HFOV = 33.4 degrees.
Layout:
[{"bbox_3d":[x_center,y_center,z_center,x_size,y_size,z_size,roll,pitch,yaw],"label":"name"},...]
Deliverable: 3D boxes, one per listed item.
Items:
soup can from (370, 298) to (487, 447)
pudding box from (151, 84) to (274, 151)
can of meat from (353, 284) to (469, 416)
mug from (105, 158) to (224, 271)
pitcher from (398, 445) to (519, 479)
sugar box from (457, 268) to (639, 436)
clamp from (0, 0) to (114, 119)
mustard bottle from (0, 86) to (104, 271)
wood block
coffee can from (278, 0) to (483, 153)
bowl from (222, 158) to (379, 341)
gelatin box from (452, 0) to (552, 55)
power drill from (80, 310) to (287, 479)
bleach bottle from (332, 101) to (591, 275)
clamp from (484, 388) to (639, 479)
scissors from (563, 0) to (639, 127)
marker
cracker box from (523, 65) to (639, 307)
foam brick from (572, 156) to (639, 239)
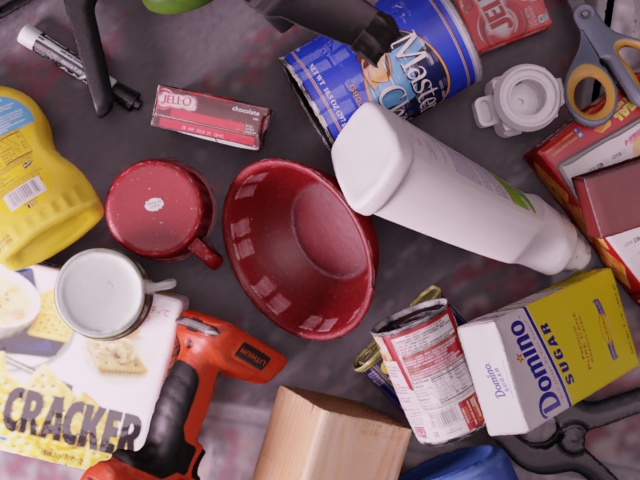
[{"bbox_3d":[0.091,0.107,0.861,0.068,0.068,0.102,-24,96,-1],"label":"soup can"},{"bbox_3d":[-0.087,-0.102,0.890,0.090,0.113,0.039,13,93,-2],"label":"pudding box"},{"bbox_3d":[0.094,0.104,0.925,0.102,0.057,0.084,-44,94,0],"label":"can of meat"},{"bbox_3d":[-0.128,-0.017,0.905,0.093,0.081,0.117,-44,91,-1],"label":"mug"},{"bbox_3d":[0.140,0.305,0.886,0.145,0.149,0.243,-21,88,-1],"label":"pitcher"},{"bbox_3d":[0.193,0.089,0.881,0.175,0.048,0.093,-18,91,-45],"label":"sugar box"},{"bbox_3d":[-0.217,-0.215,0.915,0.164,0.036,0.210,28,81,-4],"label":"clamp"},{"bbox_3d":[-0.267,-0.072,0.896,0.096,0.058,0.192,-34,69,-8],"label":"mustard bottle"},{"bbox_3d":[-0.008,0.237,0.893,0.090,0.091,0.206,17,90,-27],"label":"wood block"},{"bbox_3d":[0.051,-0.144,0.899,0.140,0.103,0.103,-30,91,-1],"label":"coffee can"},{"bbox_3d":[-0.006,0.001,0.897,0.055,0.162,0.162,-30,91,-46],"label":"bowl"},{"bbox_3d":[0.152,-0.214,0.937,0.073,0.030,0.089,-21,90,-1],"label":"gelatin box"},{"bbox_3d":[-0.098,0.167,0.890,0.057,0.184,0.187,13,72,37],"label":"power drill"},{"bbox_3d":[0.131,-0.024,0.875,0.250,0.102,0.068,24,116,-29],"label":"bleach bottle"},{"bbox_3d":[0.225,0.182,0.937,0.171,0.039,0.120,3,85,5],"label":"clamp"},{"bbox_3d":[0.215,-0.173,0.907,0.096,0.016,0.202,-38,63,1],"label":"scissors"},{"bbox_3d":[-0.208,-0.149,0.934,0.121,0.020,0.020,32,89,-1],"label":"marker"},{"bbox_3d":[0.308,-0.040,0.922,0.164,0.072,0.213,-38,92,0],"label":"cracker box"},{"bbox_3d":[0.250,-0.038,0.859,0.078,0.053,0.051,-18,92,4],"label":"foam brick"}]
